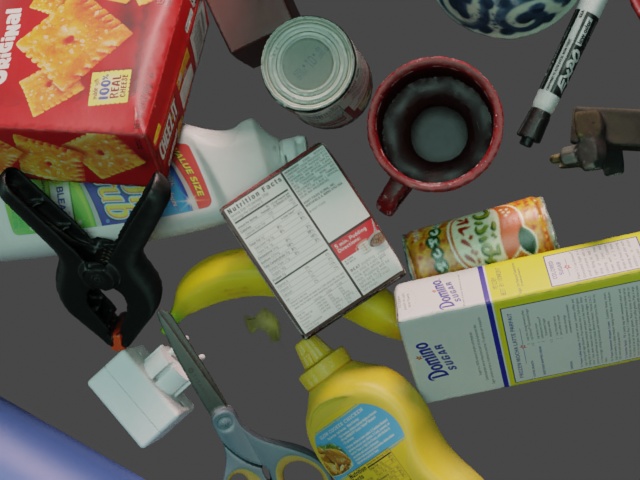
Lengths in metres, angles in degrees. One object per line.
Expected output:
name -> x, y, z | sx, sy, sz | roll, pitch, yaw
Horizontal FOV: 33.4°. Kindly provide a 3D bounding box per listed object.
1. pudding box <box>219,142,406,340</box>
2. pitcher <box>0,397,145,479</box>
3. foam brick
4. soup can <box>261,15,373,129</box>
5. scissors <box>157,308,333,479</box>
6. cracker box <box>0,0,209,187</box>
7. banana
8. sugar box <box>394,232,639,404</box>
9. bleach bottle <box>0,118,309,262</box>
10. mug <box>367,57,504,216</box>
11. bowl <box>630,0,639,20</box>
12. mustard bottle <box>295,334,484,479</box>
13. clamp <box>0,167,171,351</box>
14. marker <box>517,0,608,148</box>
pudding box -> -0.005, 0.001, 0.758 | 0.090, 0.039, 0.113 | -33, 87, -2
pitcher -> -0.194, 0.220, 0.789 | 0.243, 0.145, 0.149 | 30, 81, 12
foam brick -> -0.045, -0.165, 0.787 | 0.053, 0.078, 0.051 | -25, 87, 8
soup can -> -0.001, -0.118, 0.767 | 0.068, 0.102, 0.068 | 0, 90, 9
scissors -> -0.050, 0.136, 0.793 | 0.096, 0.016, 0.202 | -13, 102, 0
cracker box -> -0.203, -0.127, 0.778 | 0.214, 0.072, 0.164 | 5, 58, 9
banana -> -0.025, 0.039, 0.805 | 0.198, 0.037, 0.069 | 1, 112, 11
sugar box -> 0.146, 0.056, 0.749 | 0.176, 0.048, 0.093 | -10, 131, 9
bleach bottle -> -0.132, -0.050, 0.808 | 0.251, 0.068, 0.102 | -10, 88, 6
mug -> 0.078, -0.068, 0.765 | 0.093, 0.081, 0.117 | 31, 94, 8
bowl -> 0.293, -0.179, 0.733 | 0.162, 0.055, 0.162 | -6, 70, 16
mustard bottle -> 0.045, 0.149, 0.773 | 0.191, 0.058, 0.096 | 53, 128, 7
clamp -> -0.148, 0.013, 0.770 | 0.120, 0.171, 0.039 | 0, 45, 17
marker -> 0.176, -0.124, 0.782 | 0.020, 0.020, 0.121 | 25, 93, 8
